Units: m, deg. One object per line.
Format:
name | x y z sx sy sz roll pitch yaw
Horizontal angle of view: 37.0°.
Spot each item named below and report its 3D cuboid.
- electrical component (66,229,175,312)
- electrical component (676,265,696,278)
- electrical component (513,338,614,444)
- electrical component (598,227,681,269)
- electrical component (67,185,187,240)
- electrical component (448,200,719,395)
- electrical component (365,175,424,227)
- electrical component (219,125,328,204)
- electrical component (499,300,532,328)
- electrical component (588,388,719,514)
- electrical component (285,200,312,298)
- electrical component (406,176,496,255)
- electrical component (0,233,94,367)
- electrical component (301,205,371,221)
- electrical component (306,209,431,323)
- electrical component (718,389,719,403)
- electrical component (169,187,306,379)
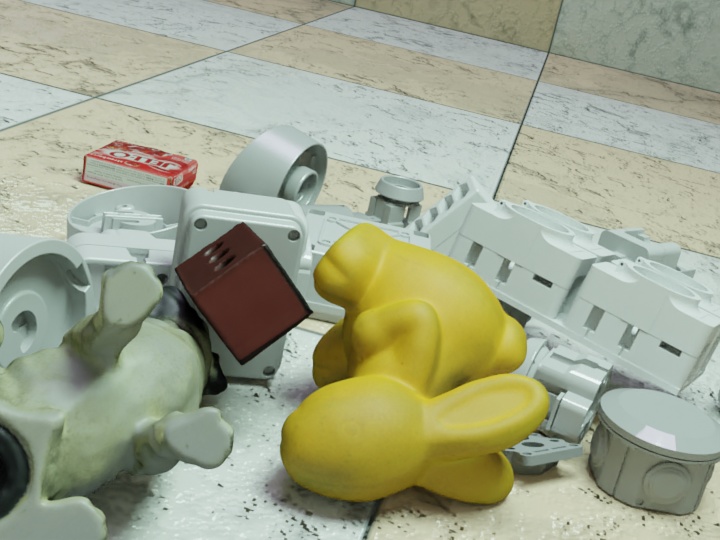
electrical component | -0.159 0.008 0.747 0.095 0.053 0.059 5 21 -21
electrical component | 0.254 0.021 0.941 0.042 0.063 0.081 -4 26 -40
electrical component | 0.131 0.080 0.721 0.057 0.058 0.078 22 21 19
electrical component | 0.221 0.014 0.900 0.056 0.089 0.050 -6 27 -41
electrical component | -0.173 -0.028 0.819 0.099 0.064 0.099 11 20 -4
electrical component | 0.168 0.011 0.779 0.186 0.060 0.105 30 15 22
electrical component | 0.034 -0.059 1.037 0.066 0.055 0.048 -6 27 -41
electrical component | -0.076 -0.083 0.983 0.064 0.099 0.099 27 24 19
electrical component | 0.122 0.023 0.885 0.076 0.047 0.083 12 19 -23
electrical component | 0.185 0.112 0.676 0.080 0.051 0.080 11 20 -4
electrical component | -0.070 -0.002 0.764 0.059 0.095 0.053 7 20 -15
electrical component | 0.095 -0.027 0.976 0.075 0.083 0.047 48 13 -17
electrical component | -0.203 0.030 0.592 0.060 0.108 0.108 12 19 18
electrical component | -0.024 -0.037 0.961 0.081 0.043 0.043 -2 24 -34
electrical component | 0.000 0.000 0.858 0.109 0.056 0.108 12 20 -1
electrical component | 0.328 0.096 0.780 0.063 0.078 0.121 -28 40 -28
electrical component | -0.084 0.010 0.701 0.078 0.113 0.057 7 18 -15
